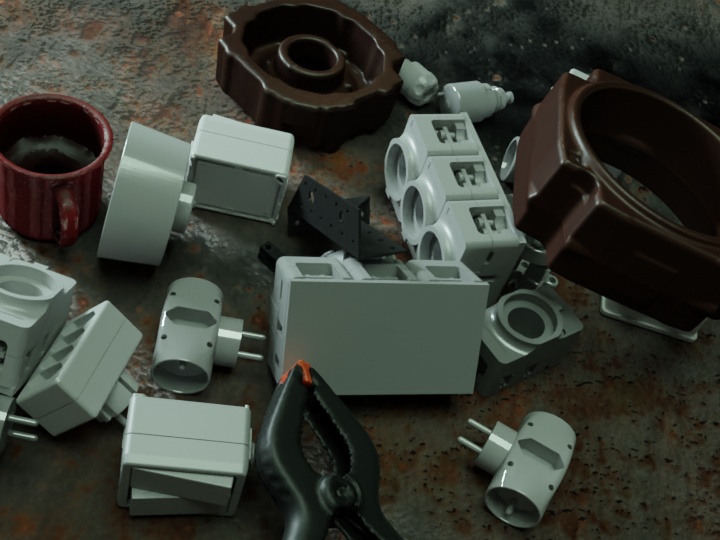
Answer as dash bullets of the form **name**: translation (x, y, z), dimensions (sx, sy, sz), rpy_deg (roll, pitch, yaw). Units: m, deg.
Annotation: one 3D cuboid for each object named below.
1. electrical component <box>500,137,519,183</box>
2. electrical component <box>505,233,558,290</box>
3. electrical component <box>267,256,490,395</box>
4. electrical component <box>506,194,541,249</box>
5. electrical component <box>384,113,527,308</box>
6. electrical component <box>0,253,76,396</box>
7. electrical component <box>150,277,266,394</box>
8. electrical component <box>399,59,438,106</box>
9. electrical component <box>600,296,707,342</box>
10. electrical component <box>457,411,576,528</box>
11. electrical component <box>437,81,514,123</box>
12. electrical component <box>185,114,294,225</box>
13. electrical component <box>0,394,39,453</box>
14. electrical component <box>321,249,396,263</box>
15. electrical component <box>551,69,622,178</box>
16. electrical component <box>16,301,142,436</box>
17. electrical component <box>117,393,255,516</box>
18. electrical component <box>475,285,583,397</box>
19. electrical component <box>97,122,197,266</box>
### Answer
- **electrical component**: translation (0.170, -0.094, 1.011), dimensions (0.065, 0.044, 0.044), rpy_deg (18, 48, -8)
- **electrical component**: translation (0.145, -0.012, 0.923), dimensions (0.066, 0.055, 0.048), rpy_deg (30, 49, 9)
- **electrical component**: translation (0.011, 0.041, 0.807), dimensions (0.150, 0.089, 0.061), rpy_deg (1, 18, -16)
- **electrical component**: translation (0.145, -0.038, 0.959), dimensions (0.035, 0.035, 0.061), rpy_deg (-31, 68, -35)
- **electrical component**: translation (0.073, -0.050, 0.909), dimensions (0.062, 0.089, 0.150), rpy_deg (-4, 52, -20)
- **electrical component**: translation (-0.285, 0.017, 0.740), dimensions (0.150, 0.061, 0.089), rpy_deg (20, 21, 0)
- **electrical component**: translation (-0.110, 0.051, 0.799), dimensions (0.079, 0.043, 0.077), rpy_deg (11, 48, -8)
- **electrical component**: translation (0.047, -0.191, 1.059), dimensions (0.035, 0.035, 0.061), rpy_deg (-29, 62, -34)
- **electrical component**: translation (0.265, 0.005, 0.949), dimensions (0.100, 0.048, 0.099), rpy_deg (18, 48, -2)
- **electrical component**: translation (0.110, 0.137, 0.793), dimensions (0.079, 0.043, 0.077), rpy_deg (29, 49, 9)
- **electrical component**: translation (0.115, -0.165, 1.053), dimensions (0.078, 0.040, 0.040), rpy_deg (-10, 55, -24)
- **electrical component**: translation (-0.108, -0.088, 0.906), dimensions (0.096, 0.061, 0.061), rpy_deg (12, 48, -7)
- **electrical component**: translation (-0.248, 0.097, 0.696), dimensions (0.079, 0.077, 0.044), rpy_deg (13, 48, -7)
- **electrical component**: translation (0.000, 0.000, 0.859), dimensions (0.048, 0.062, 0.048), rpy_deg (29, 50, -41)
- **electrical component**: translation (0.219, -0.133, 1.021), dimensions (0.100, 0.099, 0.048), rpy_deg (27, 61, 7)
- **electrical component**: translation (-0.181, 0.080, 0.747), dimensions (0.075, 0.047, 0.083), rpy_deg (49, 35, -23)
- **electrical component**: translation (-0.112, 0.129, 0.720), dimensions (0.096, 0.061, 0.061), rpy_deg (7, 49, -11)
- **electrical component**: translation (0.127, 0.053, 0.861), dimensions (0.089, 0.055, 0.050), rpy_deg (-20, 59, -30)
- **electrical component**: translation (-0.161, -0.055, 0.835), dimensions (0.060, 0.108, 0.108), rpy_deg (15, 48, -13)
